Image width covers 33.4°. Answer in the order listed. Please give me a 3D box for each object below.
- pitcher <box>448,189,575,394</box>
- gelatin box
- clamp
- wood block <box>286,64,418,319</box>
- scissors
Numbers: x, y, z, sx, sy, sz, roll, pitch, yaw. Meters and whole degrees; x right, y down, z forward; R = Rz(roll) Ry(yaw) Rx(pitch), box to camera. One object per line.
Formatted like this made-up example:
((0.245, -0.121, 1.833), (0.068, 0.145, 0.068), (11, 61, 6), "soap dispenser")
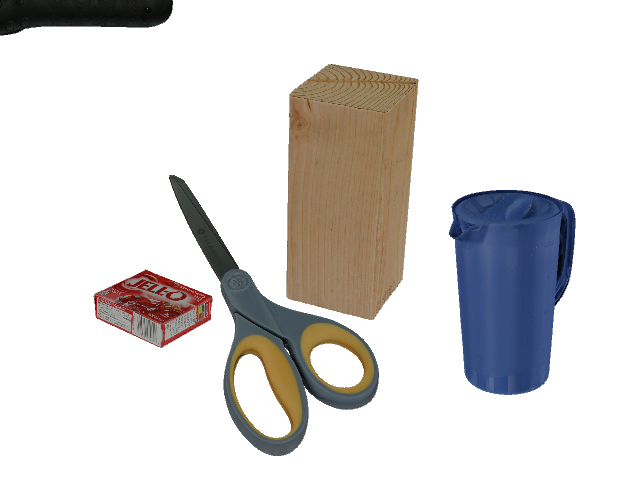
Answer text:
((0.243, 0.062, 1.342), (0.149, 0.243, 0.145), (1, 21, 13), "pitcher")
((-0.161, 0.063, 1.026), (0.089, 0.030, 0.073), (20, 29, 29), "gelatin box")
((-0.176, -0.140, 0.603), (0.171, 0.039, 0.120), (-7, 23, -14), "clamp")
((0.027, -0.044, 0.976), (0.091, 0.206, 0.090), (13, 31, 20), "wood block")
((-0.028, 0.031, 0.626), (0.096, 0.202, 0.016), (-7, -37, -11), "scissors")
